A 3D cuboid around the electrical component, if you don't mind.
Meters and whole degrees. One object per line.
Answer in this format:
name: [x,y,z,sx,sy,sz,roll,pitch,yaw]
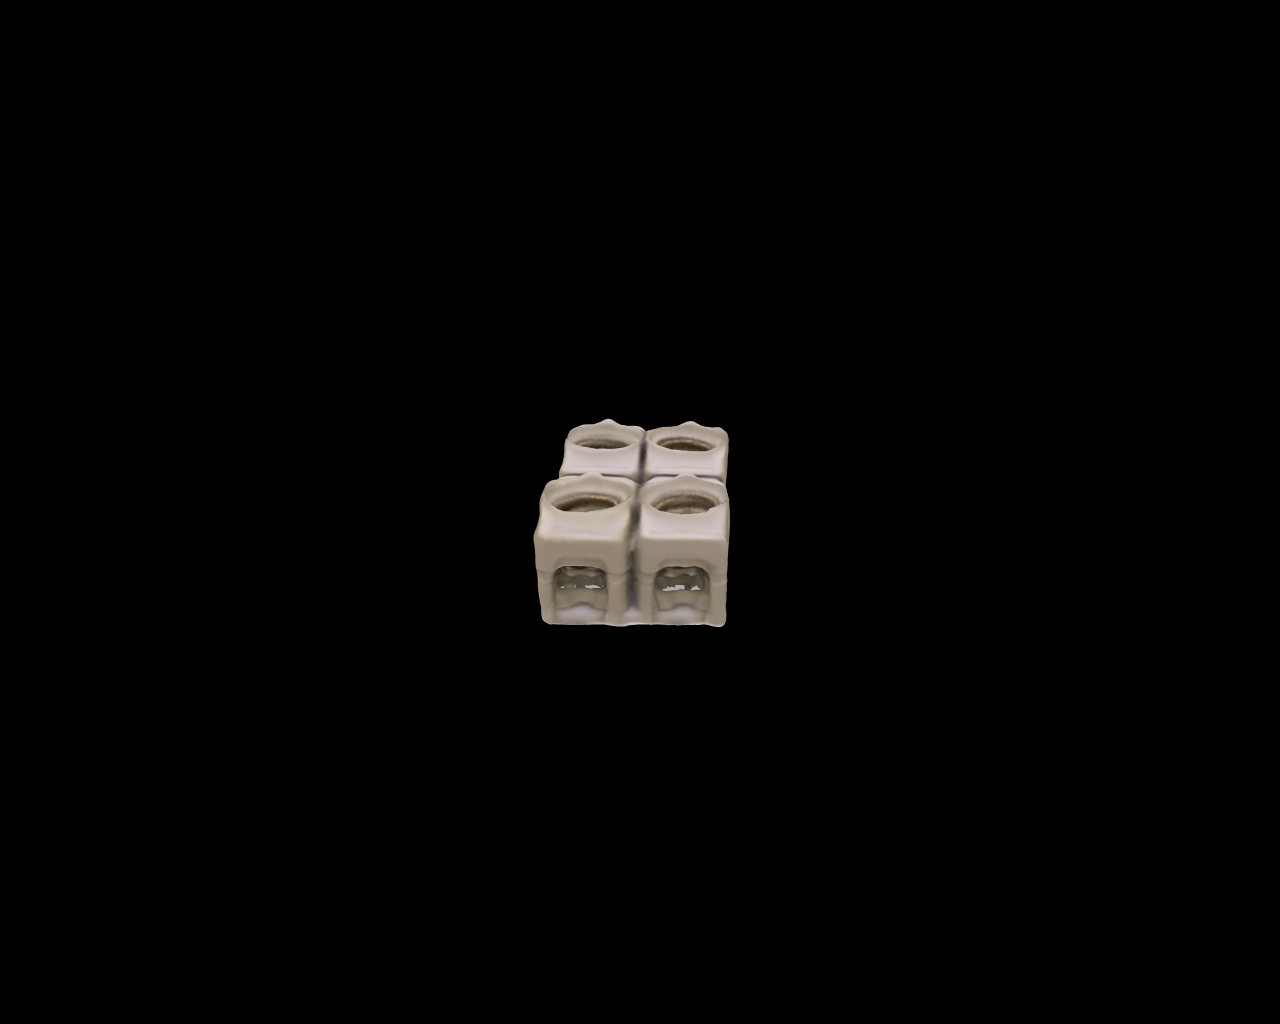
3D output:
electrical component: [0.001,-0.003,0.650,0.105,0.060,0.186,1,24,3]
